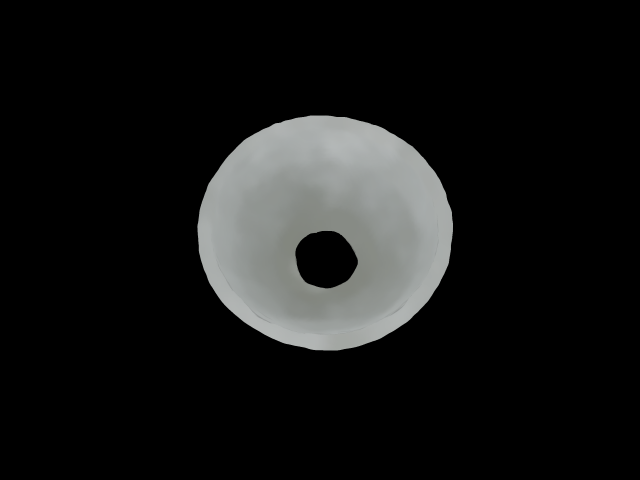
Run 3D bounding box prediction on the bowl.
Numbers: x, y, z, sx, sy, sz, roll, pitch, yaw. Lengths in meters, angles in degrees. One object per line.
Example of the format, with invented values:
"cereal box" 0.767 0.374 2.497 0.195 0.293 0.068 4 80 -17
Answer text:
"bowl" 0.004 0.001 0.400 0.167 0.075 0.167 0 66 0
